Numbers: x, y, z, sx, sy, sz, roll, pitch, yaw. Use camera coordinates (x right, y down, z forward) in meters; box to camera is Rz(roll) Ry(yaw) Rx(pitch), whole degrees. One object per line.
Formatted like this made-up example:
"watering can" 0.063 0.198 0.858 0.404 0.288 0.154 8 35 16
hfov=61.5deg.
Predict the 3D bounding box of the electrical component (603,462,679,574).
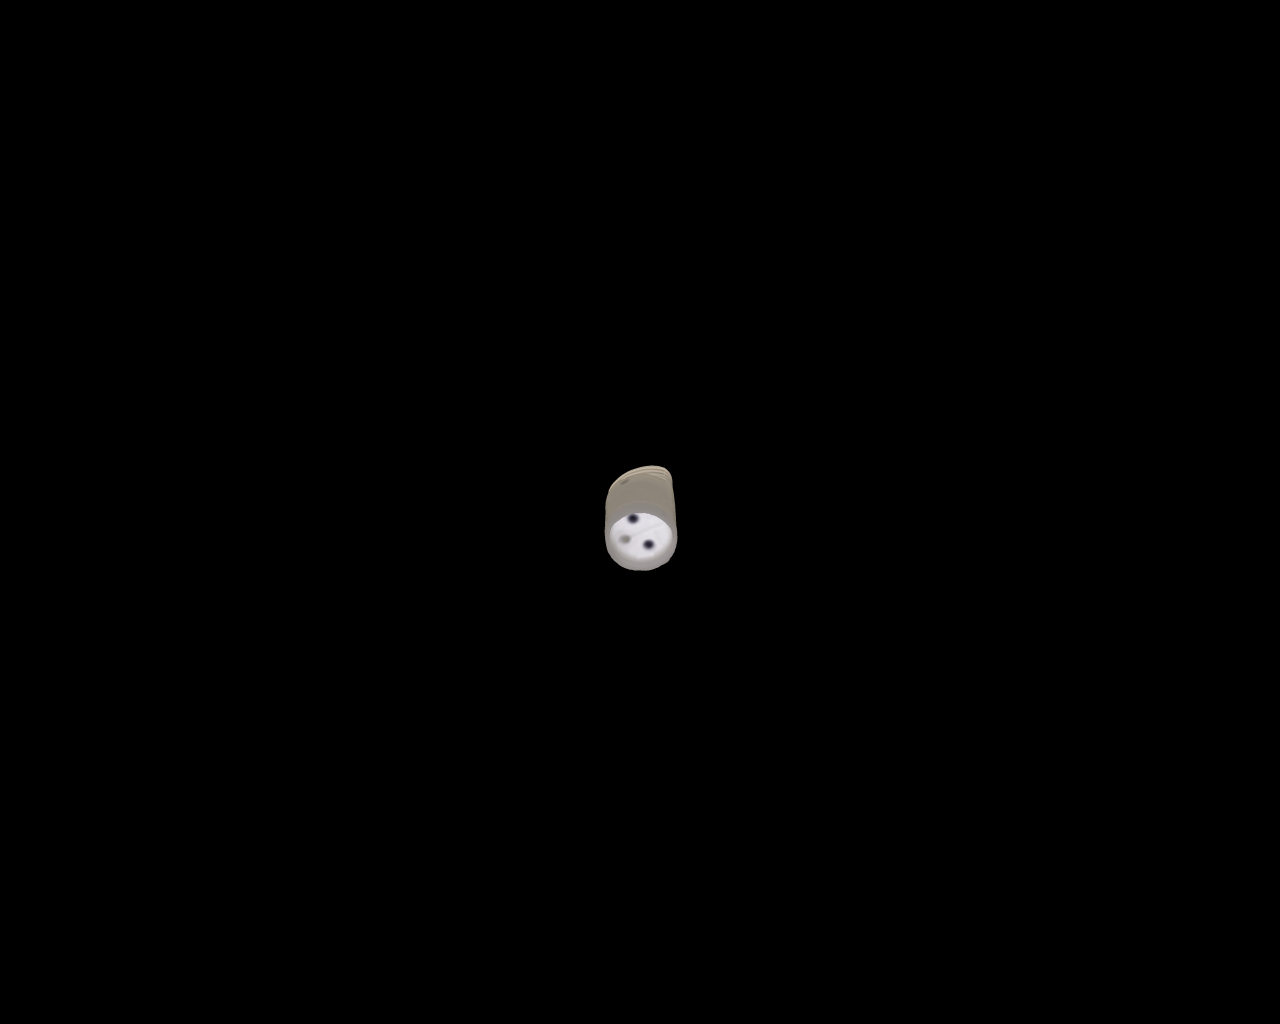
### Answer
"electrical component" 0.001 -0.003 0.650 0.043 0.043 0.081 0 30 0
